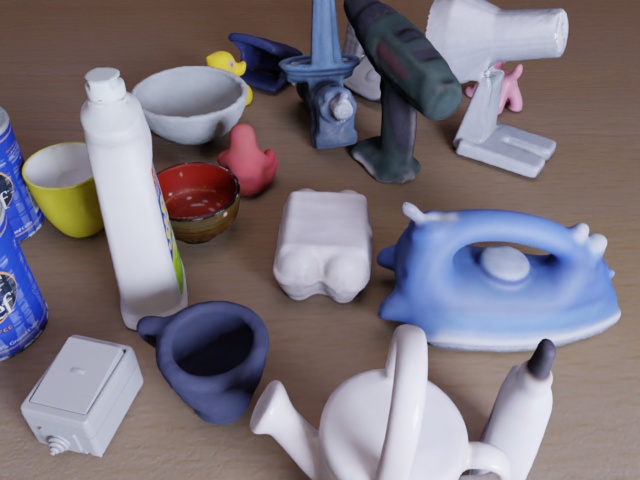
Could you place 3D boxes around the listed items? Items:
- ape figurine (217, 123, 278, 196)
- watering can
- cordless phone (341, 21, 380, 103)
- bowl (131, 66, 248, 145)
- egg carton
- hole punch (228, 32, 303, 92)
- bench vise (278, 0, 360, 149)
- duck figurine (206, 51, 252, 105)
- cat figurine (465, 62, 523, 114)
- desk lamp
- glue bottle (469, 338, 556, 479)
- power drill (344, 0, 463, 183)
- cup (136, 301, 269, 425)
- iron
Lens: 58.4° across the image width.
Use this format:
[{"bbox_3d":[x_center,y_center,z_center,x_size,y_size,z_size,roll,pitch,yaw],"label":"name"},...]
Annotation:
[{"bbox_3d":[-0.097,-0.110,0.747,0.077,0.092,0.076,6,42,6],"label":"ape figurine"},{"bbox_3d":[0.041,0.139,0.392,0.173,0.194,0.100,-6,42,-9],"label":"watering can"},{"bbox_3d":[0.090,-0.330,0.931,0.094,0.185,0.147,-26,48,-27],"label":"cordless phone"},{"bbox_3d":[-0.187,-0.189,0.846,0.167,0.075,0.167,1,41,-1],"label":"bowl"},{"bbox_3d":[0.006,0.002,0.640,0.107,0.069,0.150,2,41,1],"label":"egg carton"},{"bbox_3d":[-0.093,-0.319,0.983,0.108,0.091,0.101,23,46,23],"label":"hole punch"},{"bbox_3d":[0.019,-0.257,0.820,0.122,0.220,0.206,-21,46,-24],"label":"bench vise"},{"bbox_3d":[-0.162,-0.258,0.916,0.105,0.086,0.077,-11,43,-14],"label":"duck figurine"},{"bbox_3d":[0.285,-0.285,0.938,0.067,0.118,0.127,-16,44,-18],"label":"cat figurine"},{"bbox_3d":[0.244,-0.225,0.796,0.202,0.214,0.118,24,46,23],"label":"desk lamp"},{"bbox_3d":[0.145,0.130,0.422,0.037,0.173,0.078,15,43,15],"label":"glue bottle"},{"bbox_3d":[0.092,-0.193,0.758,0.076,0.208,0.229,-20,46,-22],"label":"power drill"},{"bbox_3d":[-0.100,0.111,0.494,0.117,0.095,0.092,14,43,14],"label":"cup"},{"bbox_3d":[0.188,0.024,0.567,0.258,0.141,0.118,2,41,1],"label":"iron"}]
